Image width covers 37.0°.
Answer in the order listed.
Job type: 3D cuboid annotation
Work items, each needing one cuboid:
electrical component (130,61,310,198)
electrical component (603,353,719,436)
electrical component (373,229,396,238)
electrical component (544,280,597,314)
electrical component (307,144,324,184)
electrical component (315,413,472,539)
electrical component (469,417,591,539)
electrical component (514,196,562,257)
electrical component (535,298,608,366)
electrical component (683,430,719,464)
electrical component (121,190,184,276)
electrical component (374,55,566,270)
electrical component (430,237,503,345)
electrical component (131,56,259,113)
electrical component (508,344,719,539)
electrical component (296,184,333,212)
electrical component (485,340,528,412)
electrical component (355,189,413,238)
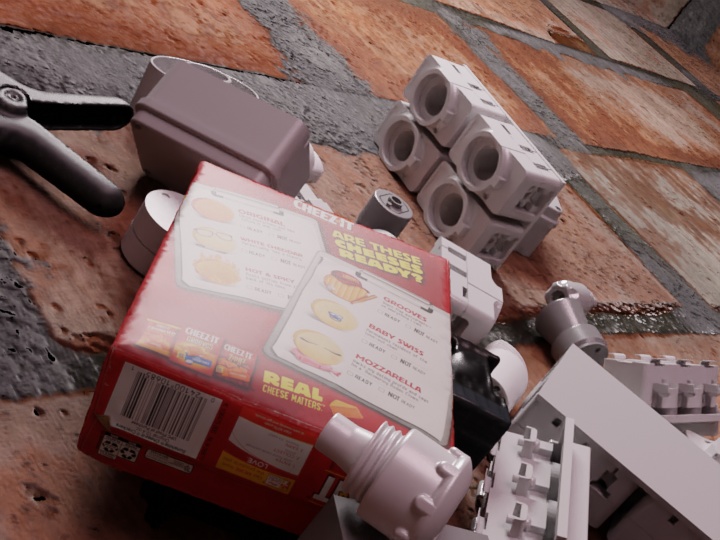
[{"bbox_3d":[-0.096,-0.083,0.748,0.113,0.078,0.057,28,65,11],"label":"electrical component"},{"bbox_3d":[0.246,0.102,0.880,0.121,0.063,0.079,6,-2,-44],"label":"electrical component"},{"bbox_3d":[0.000,0.000,0.785,0.055,0.055,0.047,47,32,22],"label":"electrical component"},{"bbox_3d":[0.199,0.028,0.992,0.061,0.035,0.035,7,38,-48],"label":"electrical component"},{"bbox_3d":[-0.060,-0.090,0.868,0.043,0.043,0.081,45,15,17],"label":"electrical component"},{"bbox_3d":[0.011,0.083,0.439,0.062,0.048,0.048,33,26,11],"label":"electrical component"},{"bbox_3d":[0.101,0.149,0.646,0.063,0.078,0.121,15,26,7],"label":"electrical component"},{"bbox_3d":[0.150,-0.076,1.079,0.078,0.057,0.113,26,28,-18],"label":"electrical component"},{"bbox_3d":[0.179,0.058,0.911,0.045,0.045,0.055,16,33,-34],"label":"electrical component"},{"bbox_3d":[0.281,0.168,0.836,0.089,0.055,0.050,27,28,-17],"label":"electrical component"},{"bbox_3d":[-0.078,-0.021,0.705,0.138,0.073,0.052,19,31,-29],"label":"electrical component"},{"bbox_3d":[0.093,-0.104,1.004,0.060,0.105,0.186,10,36,-41],"label":"electrical component"},{"bbox_3d":[0.073,0.024,0.833,0.056,0.050,0.089,29,28,-12],"label":"electrical component"},{"bbox_3d":[-0.130,-0.127,0.855,0.099,0.064,0.099,20,19,-7],"label":"electrical component"},{"bbox_3d":[0.194,0.149,0.760,0.186,0.060,0.105,40,27,9],"label":"electrical component"},{"bbox_3d":[-0.056,-0.047,0.807,0.066,0.048,0.055,-8,57,-54],"label":"electrical component"},{"bbox_3d":[0.098,0.080,0.780,0.043,0.043,0.081,40,27,9],"label":"electrical component"},{"bbox_3d":[0.011,-0.029,0.832,0.044,0.065,0.044,28,28,-16],"label":"electrical component"}]
